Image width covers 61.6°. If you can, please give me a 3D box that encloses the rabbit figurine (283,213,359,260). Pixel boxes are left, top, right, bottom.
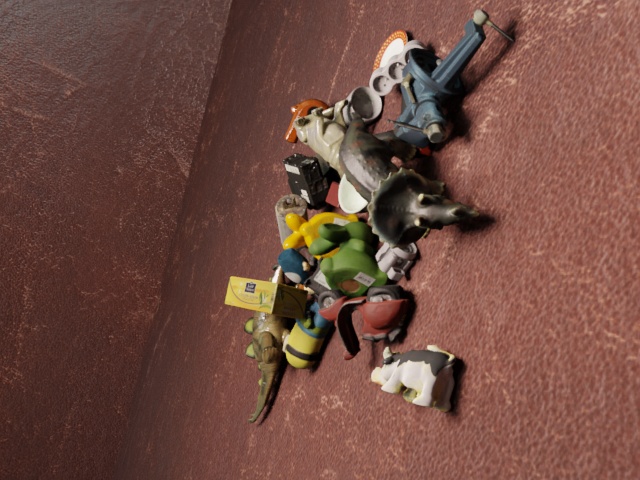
[{"bbox_3d":[-0.003,-0.004,1.231,0.173,0.162,0.121,-161,75,-82],"label":"rabbit figurine"}]

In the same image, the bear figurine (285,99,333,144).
[{"bbox_3d":[-0.022,-0.308,1.409,0.196,0.120,0.131,-109,33,-80],"label":"bear figurine"}]

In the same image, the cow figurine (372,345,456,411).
[{"bbox_3d":[0.147,0.211,0.873,0.167,0.068,0.098,2,72,60],"label":"cow figurine"}]

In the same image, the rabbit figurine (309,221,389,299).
[{"bbox_3d":[0.058,0.028,1.092,0.170,0.159,0.121,-79,12,-47],"label":"rabbit figurine"}]

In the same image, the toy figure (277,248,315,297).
[{"bbox_3d":[-0.032,0.082,1.205,0.058,0.154,0.064,-45,24,-6],"label":"toy figure"}]

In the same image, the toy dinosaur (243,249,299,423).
[{"bbox_3d":[-0.121,0.242,1.342,0.199,0.105,0.471,4,83,64],"label":"toy dinosaur"}]

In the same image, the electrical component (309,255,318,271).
[{"bbox_3d":[-0.015,0.079,1.276,0.021,0.063,0.094,16,98,35],"label":"electrical component"}]

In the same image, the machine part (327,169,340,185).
[{"bbox_3d":[0.022,-0.142,1.362,0.139,0.039,0.084,-48,27,44],"label":"machine part"}]

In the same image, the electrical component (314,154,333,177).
[{"bbox_3d":[0.017,-0.207,1.405,0.102,0.045,0.078,-47,65,47],"label":"electrical component"}]

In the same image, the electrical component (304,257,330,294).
[{"bbox_3d":[0.033,0.095,1.143,0.075,0.119,0.047,-60,-9,-15],"label":"electrical component"}]

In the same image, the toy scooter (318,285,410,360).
[{"bbox_3d":[0.082,0.153,0.993,0.184,0.075,0.135,-8,85,29],"label":"toy scooter"}]

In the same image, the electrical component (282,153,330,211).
[{"bbox_3d":[-0.030,-0.138,1.306,0.115,0.058,0.134,31,145,57],"label":"electrical component"}]

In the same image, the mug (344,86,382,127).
[{"bbox_3d":[0.090,-0.295,1.279,0.107,0.081,0.109,162,112,-71],"label":"mug"}]

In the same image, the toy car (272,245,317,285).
[{"bbox_3d":[-0.064,0.078,1.384,0.202,0.053,0.089,-41,61,50],"label":"toy car"}]

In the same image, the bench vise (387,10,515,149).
[{"bbox_3d":[0.216,-0.288,0.951,0.240,0.129,0.224,-51,20,38],"label":"bench vise"}]

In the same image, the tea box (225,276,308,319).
[{"bbox_3d":[-0.119,0.127,1.186,0.170,0.098,0.068,4,80,47],"label":"tea box"}]

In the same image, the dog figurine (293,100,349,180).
[{"bbox_3d":[0.025,-0.208,1.253,0.172,0.121,0.190,3,114,69],"label":"dog figurine"}]

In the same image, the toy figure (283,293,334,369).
[{"bbox_3d":[-0.021,0.204,1.198,0.180,0.082,0.089,-60,30,20],"label":"toy figure"}]

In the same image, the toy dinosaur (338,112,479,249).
[{"bbox_3d":[0.104,-0.122,0.959,0.131,0.192,0.405,-53,54,20],"label":"toy dinosaur"}]

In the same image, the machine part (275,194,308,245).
[{"bbox_3d":[-0.066,-0.039,1.343,0.243,0.079,0.079,85,-175,-61],"label":"machine part"}]
